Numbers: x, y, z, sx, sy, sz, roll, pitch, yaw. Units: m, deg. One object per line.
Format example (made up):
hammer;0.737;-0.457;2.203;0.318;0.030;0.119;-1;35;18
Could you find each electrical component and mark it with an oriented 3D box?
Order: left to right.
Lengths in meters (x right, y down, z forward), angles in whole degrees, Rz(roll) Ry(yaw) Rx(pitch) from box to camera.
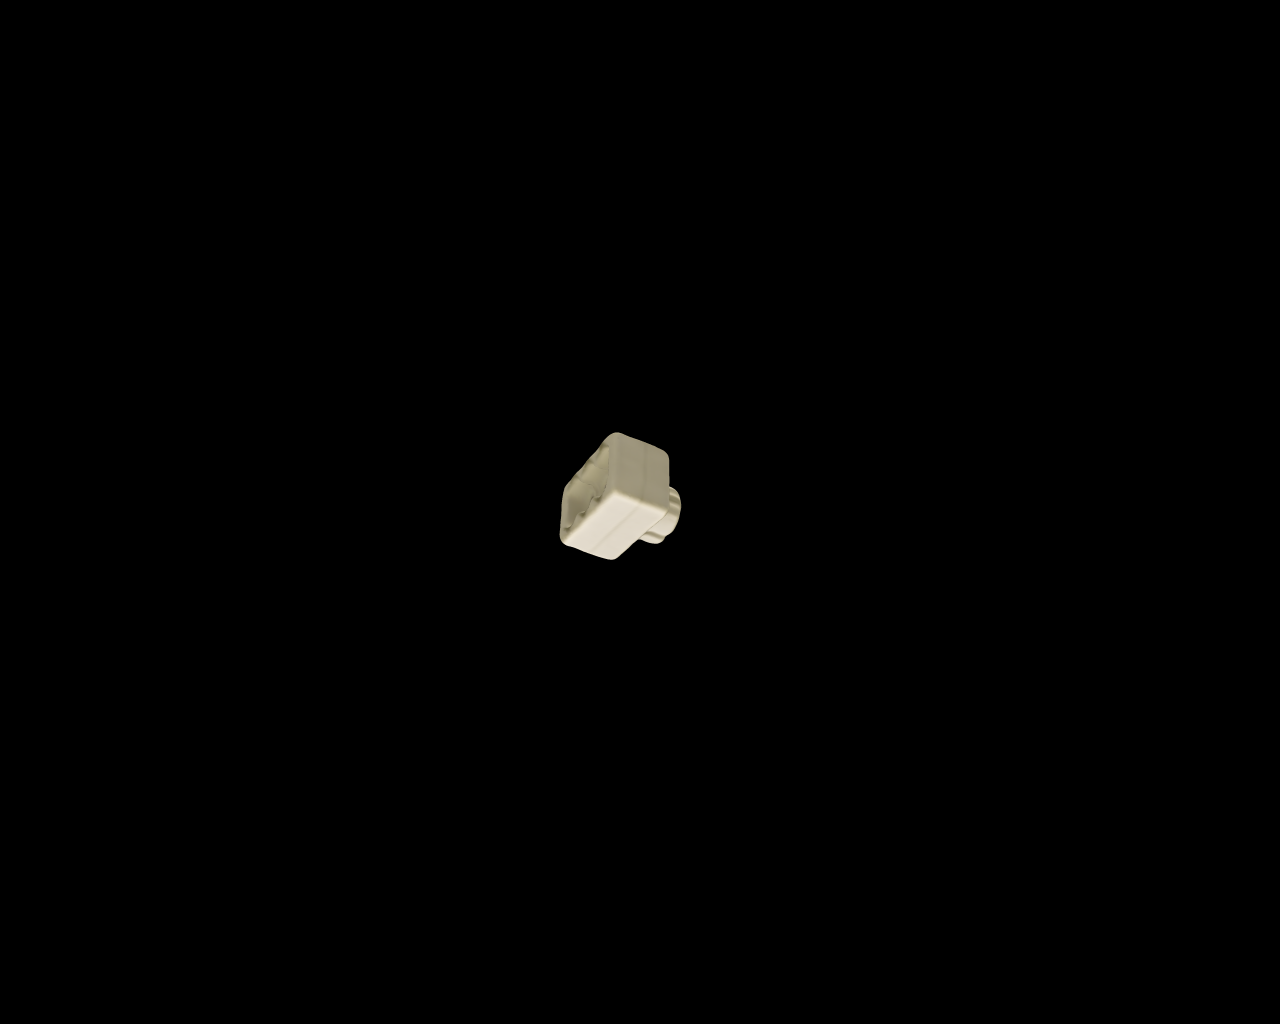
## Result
electrical component;0.001;-0.003;0.650;0.077;0.047;0.065;20;-40;-25
